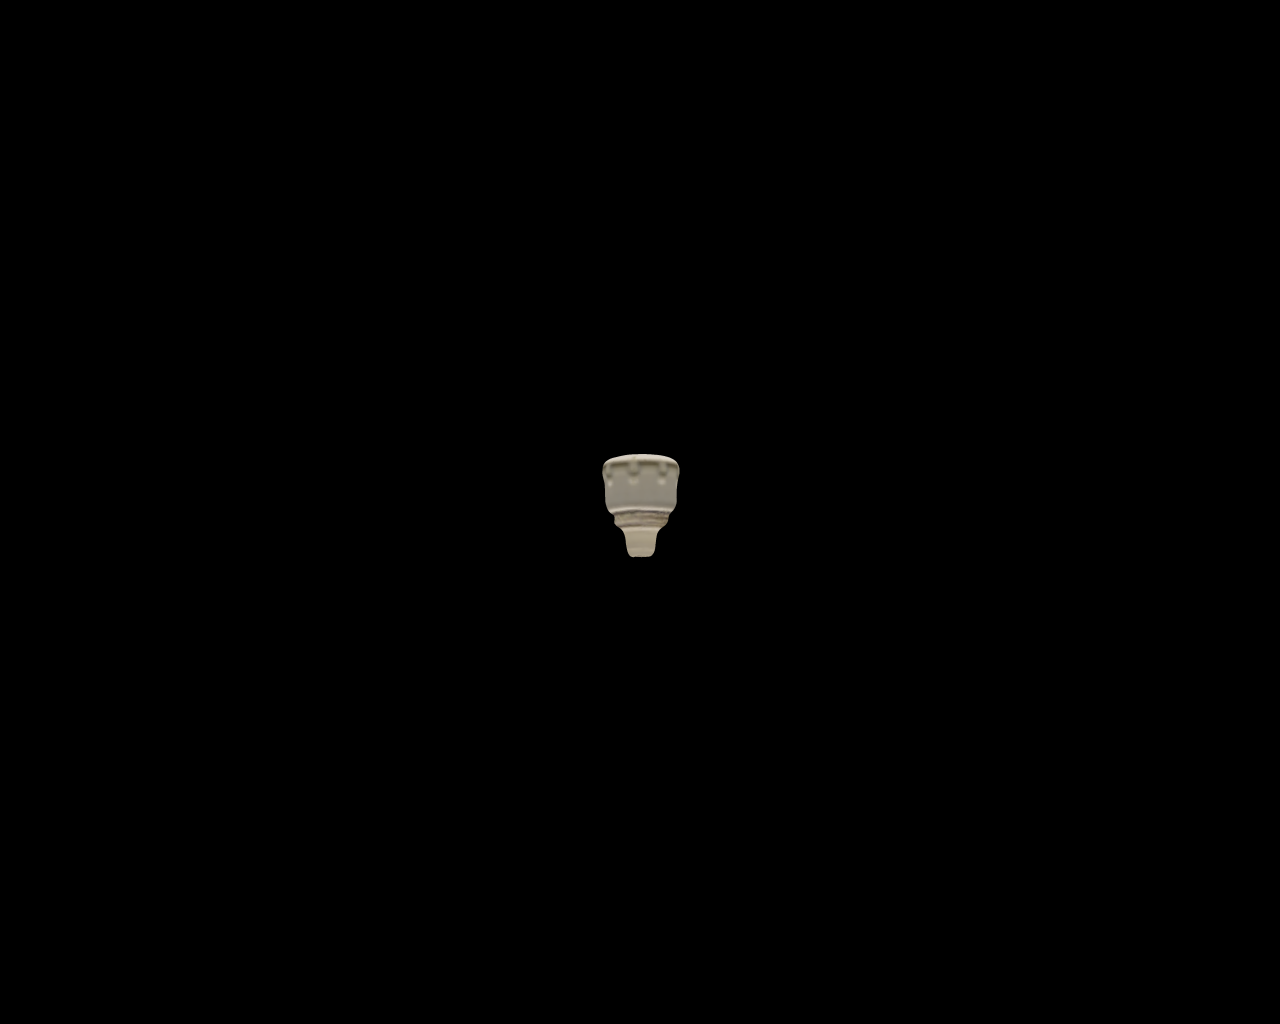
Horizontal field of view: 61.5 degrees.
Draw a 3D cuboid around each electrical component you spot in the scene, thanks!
[{"bbox_3d":[0.001,-0.003,0.650,0.048,0.062,0.048,0,-5,0],"label":"electrical component"}]
